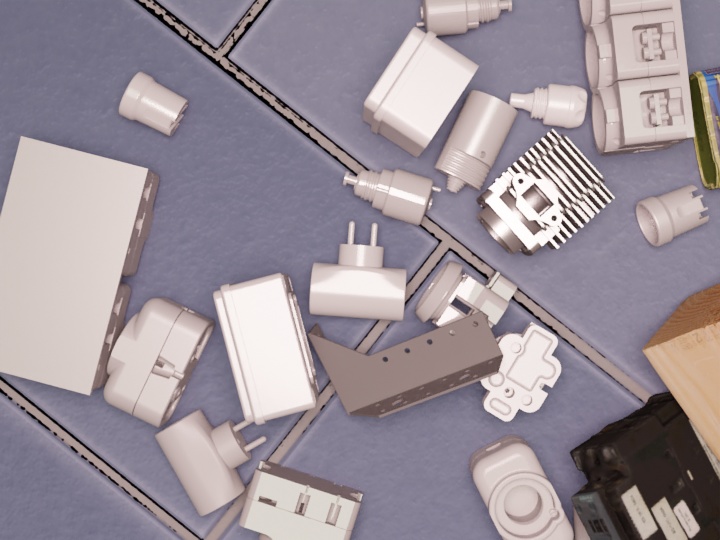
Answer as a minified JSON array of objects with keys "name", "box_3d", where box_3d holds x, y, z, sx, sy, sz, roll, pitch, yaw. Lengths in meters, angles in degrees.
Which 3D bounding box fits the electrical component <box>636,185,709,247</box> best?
[{"name":"electrical component","box_3d":[0.256,-0.046,0.881,0.046,0.040,0.040,-22,89,-5]}]

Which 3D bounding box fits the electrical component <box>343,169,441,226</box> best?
[{"name":"electrical component","box_3d":[0.025,-0.064,0.887,0.078,0.040,0.040,17,90,2]}]

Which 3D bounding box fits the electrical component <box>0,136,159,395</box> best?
[{"name":"electrical component","box_3d":[-0.242,-0.003,0.885,0.105,0.060,0.186,15,90,2]}]

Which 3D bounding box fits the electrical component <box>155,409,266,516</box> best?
[{"name":"electrical component","box_3d":[-0.117,0.150,0.890,0.079,0.043,0.077,-30,89,1]}]

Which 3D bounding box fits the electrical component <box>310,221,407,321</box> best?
[{"name":"electrical component","box_3d":[0.000,0.000,0.886,0.077,0.043,0.079,4,90,2]}]

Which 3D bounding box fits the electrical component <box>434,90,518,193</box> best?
[{"name":"electrical component","box_3d":[0.093,-0.101,0.884,0.043,0.043,0.081,26,91,2]}]

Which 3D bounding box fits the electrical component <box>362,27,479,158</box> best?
[{"name":"electrical component","box_3d":[0.045,-0.139,0.851,0.057,0.113,0.078,33,91,-1]}]

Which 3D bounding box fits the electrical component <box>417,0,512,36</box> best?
[{"name":"electrical component","box_3d":[0.085,-0.215,0.886,0.078,0.040,0.040,-5,90,2]}]

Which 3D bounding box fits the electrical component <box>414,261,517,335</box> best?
[{"name":"electrical component","box_3d":[0.082,0.029,0.877,0.057,0.058,0.078,34,91,-1]}]

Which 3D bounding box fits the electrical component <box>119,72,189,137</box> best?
[{"name":"electrical component","box_3d":[-0.171,-0.137,0.895,0.046,0.040,0.040,27,91,-4]}]

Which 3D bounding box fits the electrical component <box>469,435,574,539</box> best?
[{"name":"electrical component","box_3d":[0.131,0.187,0.874,0.054,0.059,0.095,-27,89,2]}]

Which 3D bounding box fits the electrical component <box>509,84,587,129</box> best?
[{"name":"electrical component","box_3d":[0.154,-0.137,0.887,0.061,0.035,0.035,7,90,4]}]

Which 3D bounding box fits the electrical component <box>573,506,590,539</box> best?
[{"name":"electrical component","box_3d":[0.192,0.221,0.882,0.044,0.044,0.065,8,95,2]}]

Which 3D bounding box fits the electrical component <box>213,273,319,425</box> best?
[{"name":"electrical component","box_3d":[-0.072,0.060,0.856,0.056,0.109,0.108,-15,89,-1]}]

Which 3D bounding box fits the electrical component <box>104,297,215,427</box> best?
[{"name":"electrical component","box_3d":[-0.169,0.073,0.886,0.059,0.054,0.095,26,91,2]}]

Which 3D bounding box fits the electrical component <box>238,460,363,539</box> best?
[{"name":"electrical component","box_3d":[-0.049,0.200,0.884,0.089,0.050,0.055,18,90,2]}]

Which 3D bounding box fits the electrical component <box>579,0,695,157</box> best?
[{"name":"electrical component","box_3d":[0.216,-0.171,0.857,0.062,0.089,0.150,-6,90,2]}]

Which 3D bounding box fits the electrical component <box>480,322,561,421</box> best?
[{"name":"electrical component","box_3d":[0.128,0.081,0.875,0.058,0.057,0.078,31,91,2]}]
